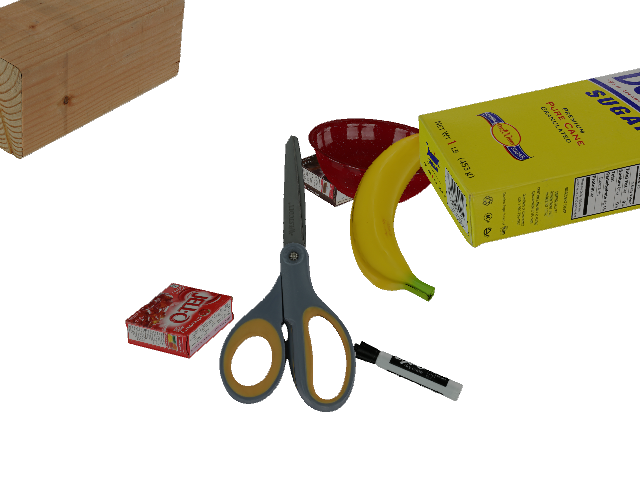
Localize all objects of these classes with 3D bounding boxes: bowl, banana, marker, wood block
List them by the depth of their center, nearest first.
[{"bbox_3d":[0.060,-0.024,0.912,0.069,0.197,0.037,10,-42,-6],"label":"banana"},{"bbox_3d":[-0.223,-0.167,0.959,0.090,0.091,0.205,29,41,21],"label":"wood block"},{"bbox_3d":[0.090,0.136,1.116,0.121,0.020,0.020,23,4,11],"label":"marker"},{"bbox_3d":[0.063,-0.085,1.204,0.162,0.055,0.162,6,27,-3],"label":"bowl"}]

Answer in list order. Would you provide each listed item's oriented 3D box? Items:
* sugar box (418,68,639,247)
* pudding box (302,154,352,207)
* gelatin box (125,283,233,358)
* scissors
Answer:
[{"bbox_3d":[0.157,-0.056,0.644,0.176,0.048,0.093,-15,40,-6],"label":"sugar box"},{"bbox_3d":[0.034,-0.095,1.498,0.113,0.039,0.090,-25,40,-33],"label":"pudding box"},{"bbox_3d":[-0.140,0.078,1.068,0.073,0.030,0.089,11,29,25],"label":"gelatin box"},{"bbox_3d":[-0.034,0.025,0.711,0.096,0.202,0.016,-17,-27,-3],"label":"scissors"}]
